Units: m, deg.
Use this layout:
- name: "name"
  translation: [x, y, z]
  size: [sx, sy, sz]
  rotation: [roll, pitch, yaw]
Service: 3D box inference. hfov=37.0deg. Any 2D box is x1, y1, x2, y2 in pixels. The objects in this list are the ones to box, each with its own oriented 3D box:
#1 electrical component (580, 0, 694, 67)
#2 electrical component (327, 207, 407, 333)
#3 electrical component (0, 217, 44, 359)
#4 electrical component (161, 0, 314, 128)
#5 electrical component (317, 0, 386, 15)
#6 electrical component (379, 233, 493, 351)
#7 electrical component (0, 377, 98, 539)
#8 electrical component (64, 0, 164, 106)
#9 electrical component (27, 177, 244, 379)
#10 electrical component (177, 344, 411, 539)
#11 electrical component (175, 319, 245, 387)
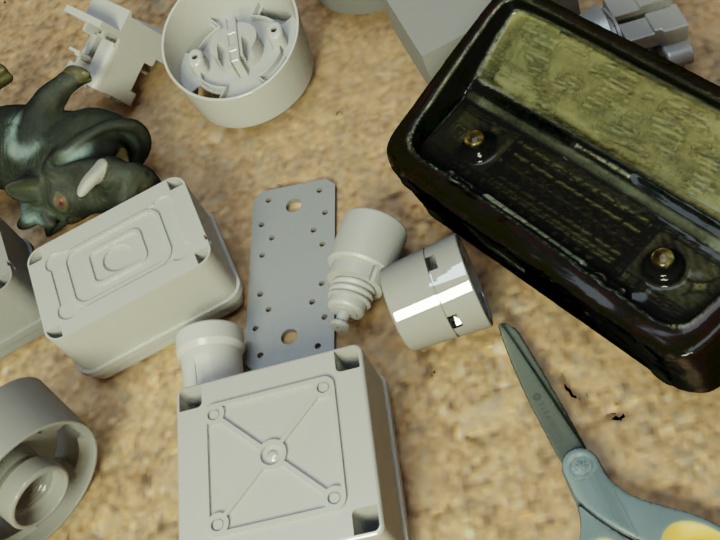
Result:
- name: "electrical component"
  translation: [0.164, -0.142, 0.657]
  size: [0.055, 0.048, 0.066]
  rotation: [-16, 54, 0]
- name: "electrical component"
  translation: [0.000, 0.000, 0.627]
  size: [0.040, 0.040, 0.078]
  rotation: [7, 62, 24]
- name: "electrical component"
  translation: [-0.264, 0.024, 0.698]
  size: [0.113, 0.057, 0.078]
  rotation: [-30, 53, 0]
- name: "electrical component"
  translation: [-0.083, -0.150, 0.741]
  size: [0.099, 0.064, 0.099]
  rotation: [-10, 56, 14]
- name: "electrical component"
  translation: [0.005, -0.229, 0.762]
  size: [0.108, 0.060, 0.108]
  rotation: [-10, 56, 14]
- name: "electrical component"
  translation: [0.042, 0.014, 0.595]
  size: [0.047, 0.055, 0.055]
  rotation: [-22, 53, 10]
- name: "electrical component"
  translation: [-0.197, 0.110, 0.597]
  size: [0.064, 0.099, 0.099]
  rotation: [30, 72, 26]
- name: "electrical component"
  translation: [-0.178, -0.156, 0.778]
  size: [0.042, 0.081, 0.063]
  rotation: [31, 95, 33]
- name: "electrical component"
  translation: [-0.137, 0.006, 0.663]
  size: [0.113, 0.057, 0.078]
  rotation: [-28, 53, 1]
- name: "electrical component"
  translation: [-0.036, 0.107, 0.561]
  size: [0.109, 0.056, 0.108]
  rotation: [-15, 55, 11]
- name: "electrical component"
  translation: [-0.085, 0.058, 0.623]
  size: [0.040, 0.040, 0.046]
  rotation: [-16, 60, 10]
